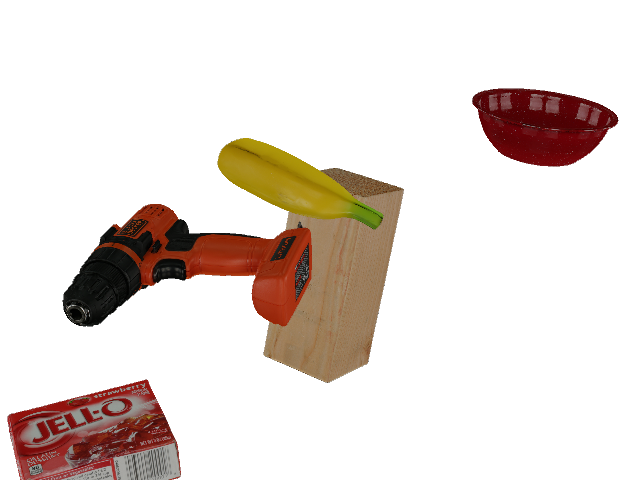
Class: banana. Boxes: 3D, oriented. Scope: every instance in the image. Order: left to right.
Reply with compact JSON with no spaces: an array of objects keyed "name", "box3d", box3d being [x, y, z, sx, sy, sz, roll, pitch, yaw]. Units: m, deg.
[{"name":"banana","box3d":[-0.036,-0.045,0.780,0.069,0.037,0.198,39,-6,-36]}]

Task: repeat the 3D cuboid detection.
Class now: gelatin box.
[{"name":"gelatin box","box3d":[-0.135,0.120,0.631,0.089,0.030,0.073,-12,26,-18]}]

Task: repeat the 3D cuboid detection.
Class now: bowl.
[{"name":"bowl","box3d":[0.246,-0.124,1.196,0.162,0.055,0.162,5,23,-2]}]

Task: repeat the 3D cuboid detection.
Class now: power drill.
[{"name":"power drill","box3d":[-0.110,0.027,0.930,0.188,0.057,0.184,8,30,13]}]

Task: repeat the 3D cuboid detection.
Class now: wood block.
[{"name":"wood block","box3d":[0.013,0.034,1.157,0.090,0.206,0.090,20,18,28]}]
